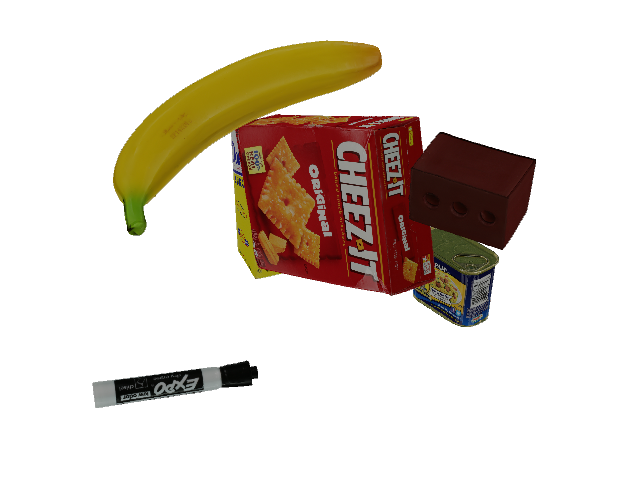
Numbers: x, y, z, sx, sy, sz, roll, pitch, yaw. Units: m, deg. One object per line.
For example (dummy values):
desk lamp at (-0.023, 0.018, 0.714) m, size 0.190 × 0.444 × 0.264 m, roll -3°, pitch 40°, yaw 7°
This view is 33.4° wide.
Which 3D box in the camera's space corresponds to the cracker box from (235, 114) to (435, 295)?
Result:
cracker box at (0.010, -0.042, 1.080) m, size 0.071 × 0.164 × 0.214 m, roll -19°, pitch 18°, yaw -37°

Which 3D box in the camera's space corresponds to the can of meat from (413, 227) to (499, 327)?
can of meat at (0.156, 0.043, 1.253) m, size 0.057 × 0.084 × 0.102 m, roll -23°, pitch 40°, yaw -33°

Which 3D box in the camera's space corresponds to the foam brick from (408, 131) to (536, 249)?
foam brick at (0.111, -0.037, 0.789) m, size 0.078 × 0.053 × 0.051 m, roll 19°, pitch 45°, yaw 22°

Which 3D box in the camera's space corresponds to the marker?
marker at (-0.106, 0.105, 0.785) m, size 0.121 × 0.020 × 0.020 m, roll -7°, pitch 1°, yaw -12°

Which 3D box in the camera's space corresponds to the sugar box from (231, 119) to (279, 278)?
sugar box at (-0.078, -0.052, 1.315) m, size 0.048 × 0.176 × 0.093 m, roll -11°, pitch 26°, yaw -15°

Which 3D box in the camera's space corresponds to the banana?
banana at (-0.053, -0.073, 0.637) m, size 0.197 × 0.070 × 0.037 m, roll -38°, pitch -25°, yaw -22°
